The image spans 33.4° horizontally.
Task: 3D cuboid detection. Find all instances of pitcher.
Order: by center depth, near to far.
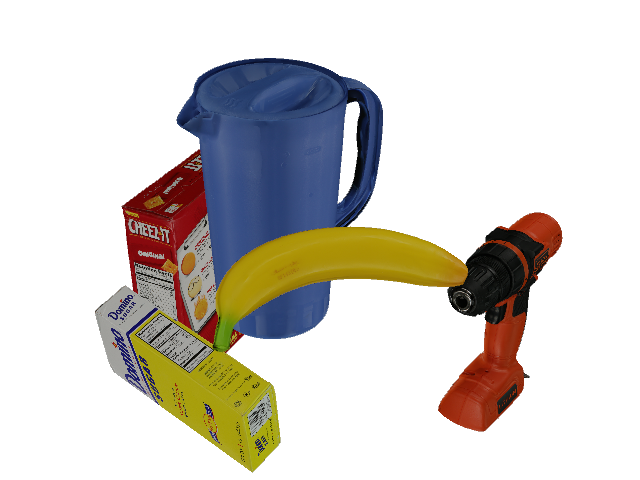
[{"bbox_3d":[-0.034,-0.036,0.976,0.149,0.243,0.144,11,34,17],"label":"pitcher"}]

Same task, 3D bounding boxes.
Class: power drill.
[{"bbox_3d":[0.159,0.080,0.985,0.057,0.188,0.184,24,32,27],"label":"power drill"}]

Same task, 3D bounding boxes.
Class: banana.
[{"bbox_3d":[0.006,0.023,0.747,0.197,0.069,0.037,-15,-14,-20],"label":"banana"}]

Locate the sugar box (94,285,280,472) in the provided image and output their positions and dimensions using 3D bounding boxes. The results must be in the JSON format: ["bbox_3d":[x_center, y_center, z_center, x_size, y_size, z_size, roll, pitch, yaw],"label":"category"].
[{"bbox_3d":[-0.116,0.120,0.929,0.176,0.093,0.048,27,54,25],"label":"sugar box"}]

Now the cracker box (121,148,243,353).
[{"bbox_3d":[-0.131,0.026,1.144,0.072,0.214,0.164,13,34,24],"label":"cracker box"}]
